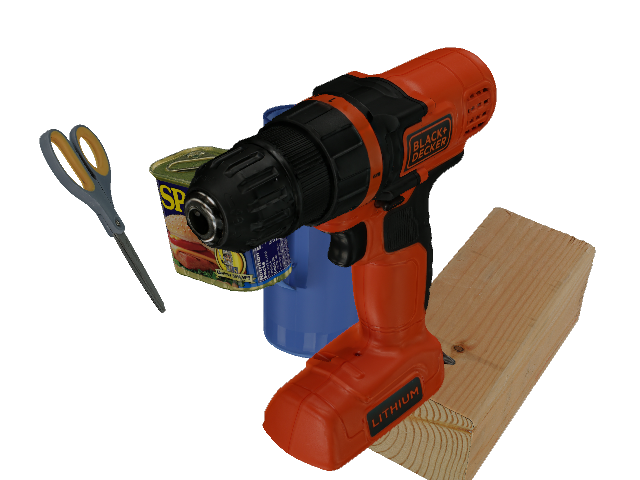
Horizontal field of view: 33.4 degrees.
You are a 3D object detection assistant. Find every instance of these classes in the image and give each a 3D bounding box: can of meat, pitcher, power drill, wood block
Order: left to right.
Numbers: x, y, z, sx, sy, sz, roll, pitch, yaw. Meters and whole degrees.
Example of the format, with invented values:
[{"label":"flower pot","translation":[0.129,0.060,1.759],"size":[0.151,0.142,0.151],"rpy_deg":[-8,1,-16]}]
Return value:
[{"label":"can of meat","translation":[-0.071,-0.015,0.773],"size":[0.102,0.084,0.057],"rpy_deg":[15,34,42]},{"label":"pitcher","translation":[-0.003,-0.008,1.055],"size":[0.149,0.243,0.145],"rpy_deg":[-1,19,-15]},{"label":"power drill","translation":[0.012,0.015,0.502],"size":[0.057,0.188,0.184],"rpy_deg":[29,41,33]},{"label":"wood block","translation":[0.120,0.077,0.811],"size":[0.091,0.090,0.205],"rpy_deg":[25,48,24]}]

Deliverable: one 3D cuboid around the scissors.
[{"label":"scissors","translation":[-0.199,-0.030,1.030],"size":[0.016,0.201,0.096],"rpy_deg":[-24,26,21]}]
